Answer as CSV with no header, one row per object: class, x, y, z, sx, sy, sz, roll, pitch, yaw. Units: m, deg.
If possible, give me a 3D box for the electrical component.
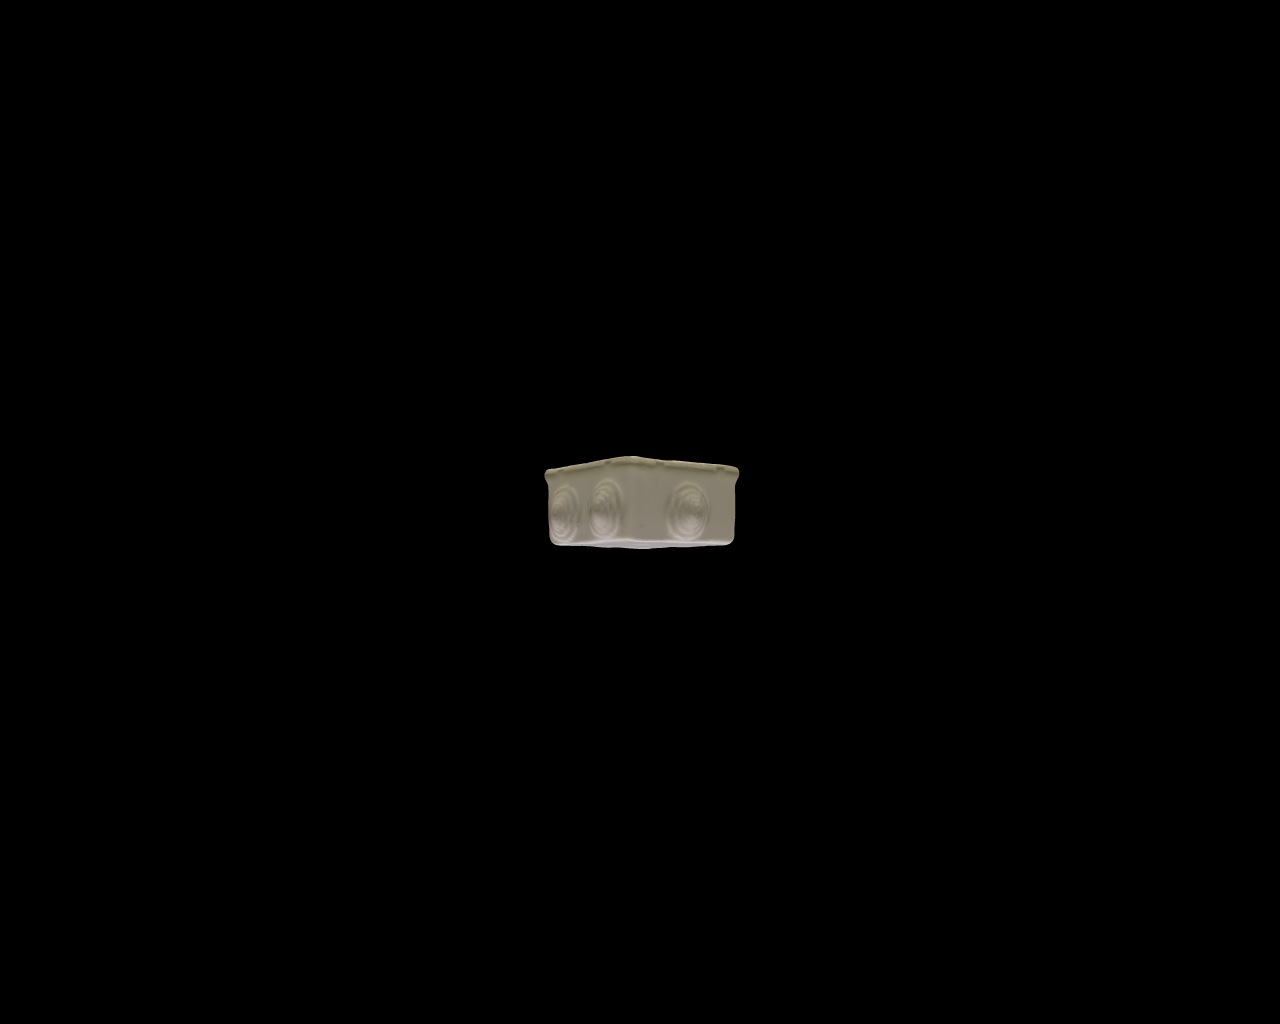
electrical component,0.001,-0.003,0.650,0.100,0.048,0.099,4,-6,-39
